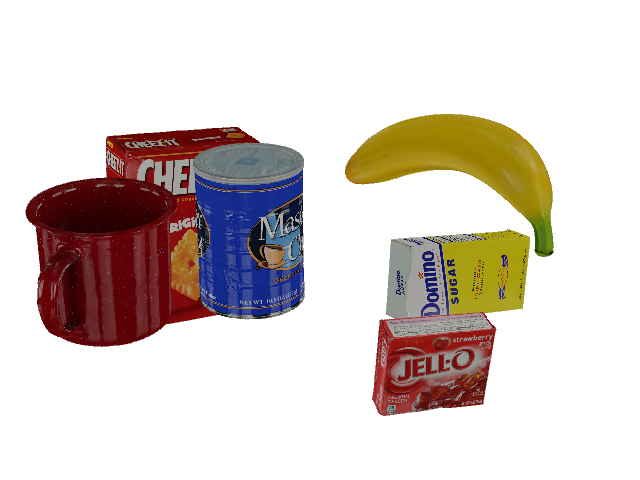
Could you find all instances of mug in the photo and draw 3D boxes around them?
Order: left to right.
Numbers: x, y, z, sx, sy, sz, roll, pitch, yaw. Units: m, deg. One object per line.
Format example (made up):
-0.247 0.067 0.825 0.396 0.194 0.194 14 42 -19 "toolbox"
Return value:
-0.140 0.019 0.668 0.093 0.081 0.117 8 26 14 "mug"

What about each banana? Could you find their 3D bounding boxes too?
0.085 -0.050 0.700 0.037 0.069 0.198 25 1 -39 "banana"

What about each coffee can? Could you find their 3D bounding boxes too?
-0.066 -0.011 1.010 0.103 0.140 0.103 0 23 0 "coffee can"

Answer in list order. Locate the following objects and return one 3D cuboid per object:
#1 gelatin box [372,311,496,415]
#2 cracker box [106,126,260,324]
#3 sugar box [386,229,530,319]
0.088 0.096 0.834 0.089 0.073 0.030 -4 29 -14 "gelatin box"
-0.157 -0.014 1.219 0.163 0.214 0.072 -8 25 -29 "cracker box"
0.162 0.041 1.247 0.175 0.093 0.048 -6 16 -32 "sugar box"
